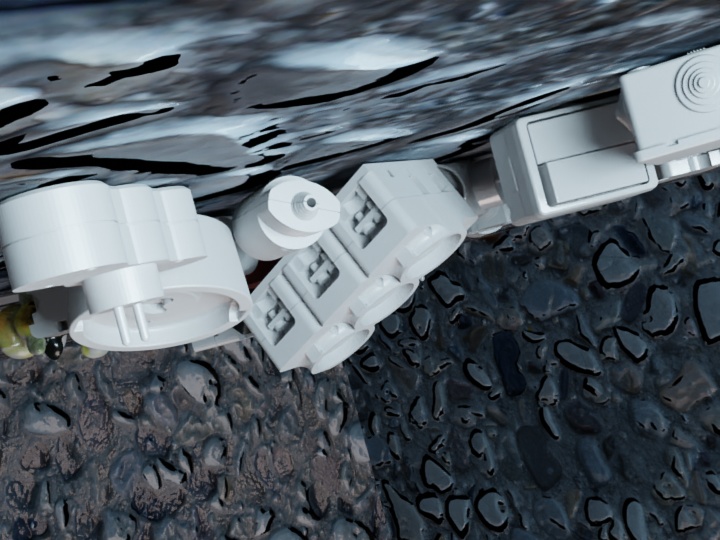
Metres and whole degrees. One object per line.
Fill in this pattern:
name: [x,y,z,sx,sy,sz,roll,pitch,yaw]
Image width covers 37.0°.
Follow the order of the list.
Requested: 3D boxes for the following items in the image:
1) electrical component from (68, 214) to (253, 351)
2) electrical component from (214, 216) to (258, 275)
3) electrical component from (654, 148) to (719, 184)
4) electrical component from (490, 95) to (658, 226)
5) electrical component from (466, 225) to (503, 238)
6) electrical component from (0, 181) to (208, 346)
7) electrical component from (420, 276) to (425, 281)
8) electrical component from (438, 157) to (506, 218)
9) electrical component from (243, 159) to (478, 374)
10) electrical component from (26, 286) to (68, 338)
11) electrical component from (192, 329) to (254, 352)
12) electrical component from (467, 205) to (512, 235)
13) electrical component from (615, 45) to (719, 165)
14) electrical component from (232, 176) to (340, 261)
electrical component: [-0.123,0.003,0.646,0.108,0.060,0.108,-11,161,-4]
electrical component: [-0.103,-0.014,0.725,0.077,0.043,0.079,-14,178,-38]
electrical component: [0.211,-0.091,0.718,0.050,0.055,0.089,-15,179,5]
electrical component: [0.139,-0.070,0.665,0.096,0.061,0.061,-14,179,-11]
electrical component: [0.076,-0.049,1.013,0.138,0.052,0.074,-15,178,-10]
electrical component: [-0.117,0.000,0.520,0.052,0.073,0.138,-15,178,16]
electrical component: [0.037,-0.026,0.964,0.077,0.079,0.043,-15,179,19]
electrical component: [0.085,-0.061,0.802,0.079,0.043,0.077,-15,179,21]
electrical component: [0.000,0.000,0.729,0.150,0.061,0.089,-47,161,29]
electrical component: [-0.189,0.014,0.768,0.089,0.050,0.056,-15,179,-4]
electrical component: [-0.140,0.030,1.112,0.062,0.089,0.150,-15,179,8]
electrical component: [0.113,-0.062,0.921,0.080,0.051,0.080,-15,179,0]
electrical component: [0.194,-0.093,0.587,0.100,0.048,0.100,-15,178,23]
electrical component: [-0.043,-0.032,0.631,0.043,0.043,0.081,-14,179,-25]
